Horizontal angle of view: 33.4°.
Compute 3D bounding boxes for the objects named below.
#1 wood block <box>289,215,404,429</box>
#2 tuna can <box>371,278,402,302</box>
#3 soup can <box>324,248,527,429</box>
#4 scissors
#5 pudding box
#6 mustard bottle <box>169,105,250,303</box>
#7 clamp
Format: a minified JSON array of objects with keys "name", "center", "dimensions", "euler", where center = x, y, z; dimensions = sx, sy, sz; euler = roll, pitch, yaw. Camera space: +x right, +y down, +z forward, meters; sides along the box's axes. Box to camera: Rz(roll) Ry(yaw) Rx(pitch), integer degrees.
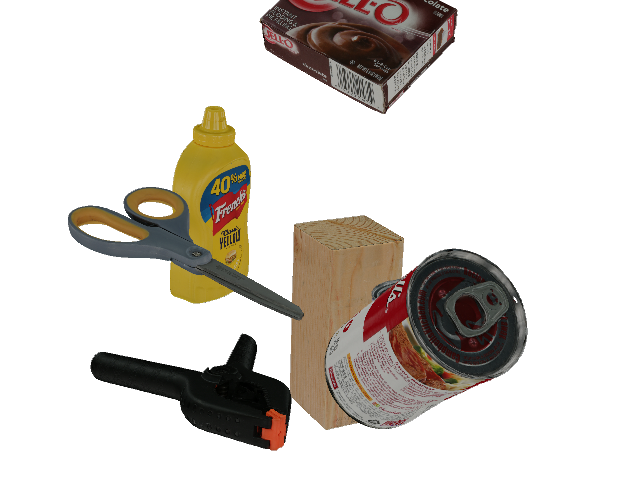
[{"name":"wood block","center":[0.027,0.087,1.159],"dimensions":[0.090,0.206,0.091],"euler":[-8,22,-26]},{"name":"tuna can","center":[0.083,0.057,0.848],"dimensions":[0.086,0.034,0.086],"euler":[-1,15,0]},{"name":"soup can","center":[0.052,0.055,0.563],"dimensions":[0.068,0.068,0.102],"euler":[0,-24,-26]},{"name":"scissors","center":[-0.084,0.003,0.757],"dimensions":[0.202,0.016,0.096],"euler":[16,34,19]},{"name":"pudding box","center":[0.028,-0.152,0.768],"dimensions":[0.114,0.090,0.039],"euler":[33,-24,21]},{"name":"mustard bottle","center":[-0.108,-0.039,1.062],"dimensions":[0.058,0.192,0.096],"euler":[18,27,31]},{"name":"clamp","center":[-0.081,0.126,0.929],"dimensions":[0.164,0.036,0.210],"euler":[-8,18,-39]}]
